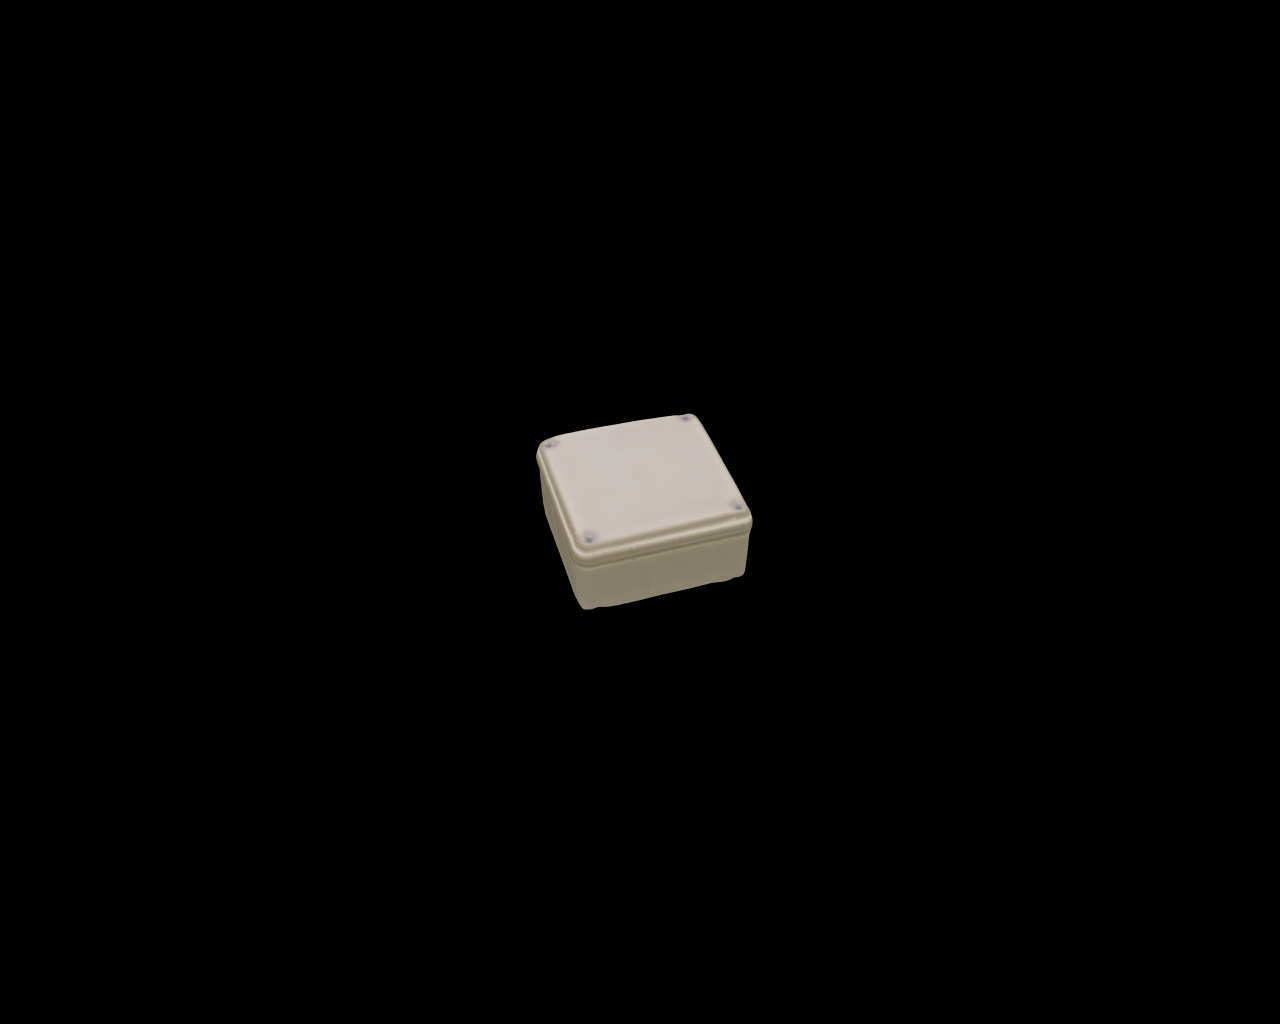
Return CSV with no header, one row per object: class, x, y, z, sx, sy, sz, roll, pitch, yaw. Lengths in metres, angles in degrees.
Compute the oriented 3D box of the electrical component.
electrical component,0.001,-0.003,0.650,0.109,0.056,0.109,-11,43,-12
